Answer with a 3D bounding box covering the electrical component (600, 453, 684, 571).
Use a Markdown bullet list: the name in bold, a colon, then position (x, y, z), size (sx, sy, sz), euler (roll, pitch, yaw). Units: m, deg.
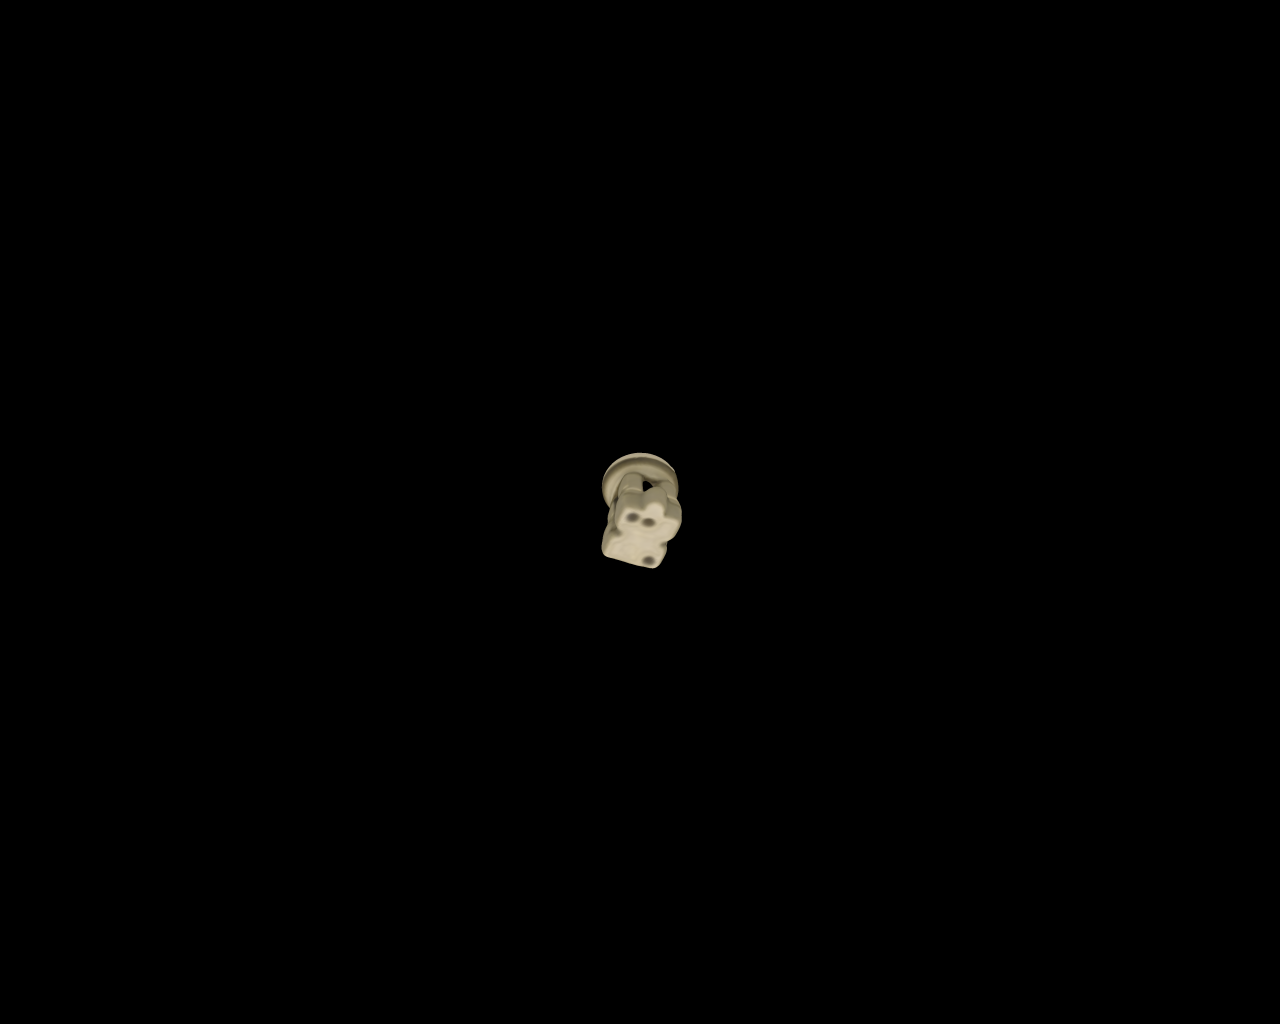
- **electrical component**: position (0.001, -0.003, 0.650), size (0.048, 0.066, 0.055), euler (16, 40, -13)
